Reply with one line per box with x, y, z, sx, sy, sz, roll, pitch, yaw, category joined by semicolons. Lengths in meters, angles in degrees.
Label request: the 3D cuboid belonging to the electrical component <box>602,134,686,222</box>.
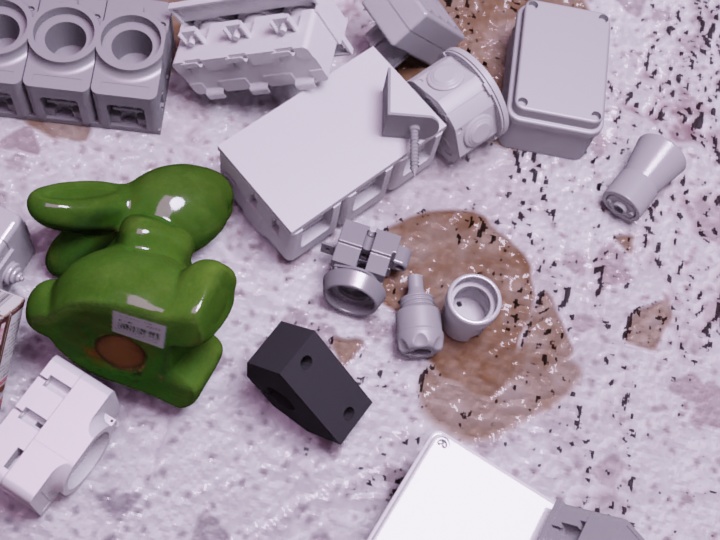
0.224;-0.071;0.858;0.044;0.044;0.065;38;73;10;electrical component

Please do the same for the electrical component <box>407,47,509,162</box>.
0.075;-0.129;0.845;0.051;0.080;0.080;-35;75;-13;electrical component

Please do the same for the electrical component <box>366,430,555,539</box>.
0.067;0.183;0.722;0.109;0.056;0.108;31;67;7;electrical component

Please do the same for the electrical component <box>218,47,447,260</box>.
-0.022;-0.088;0.824;0.150;0.061;0.089;-36;75;-19;electrical component

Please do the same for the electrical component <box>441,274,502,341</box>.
0.080;0.029;0.795;0.040;0.046;0.040;2;67;-5;electrical component

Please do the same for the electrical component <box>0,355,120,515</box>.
-0.206;0.114;0.724;0.056;0.050;0.089;31;67;7;electrical component

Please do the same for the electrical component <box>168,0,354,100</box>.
-0.078;-0.172;0.817;0.121;0.078;0.063;-1;63;27;electrical component

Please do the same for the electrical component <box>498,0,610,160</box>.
0.159;-0.156;0.877;0.078;0.057;0.113;10;66;-2;electrical component

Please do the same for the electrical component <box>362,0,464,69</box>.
0.030;-0.190;0.873;0.076;0.083;0.047;-39;72;20;electrical component

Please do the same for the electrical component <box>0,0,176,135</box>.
-0.226;-0.167;0.835;0.150;0.061;0.089;6;67;-4;electrical component

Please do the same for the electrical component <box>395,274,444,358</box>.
0.043;0.033;0.796;0.035;0.035;0.061;0;65;-7;electrical component

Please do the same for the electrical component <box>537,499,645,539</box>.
0.132;0.255;0.667;0.105;0.060;0.186;47;63;-32;electrical component

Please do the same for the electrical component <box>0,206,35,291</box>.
-0.277;-0.022;0.768;0.096;0.061;0.061;26;67;5;electrical component

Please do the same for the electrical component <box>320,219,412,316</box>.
0.000;0.000;0.800;0.066;0.048;0.055;17;59;1;electrical component
